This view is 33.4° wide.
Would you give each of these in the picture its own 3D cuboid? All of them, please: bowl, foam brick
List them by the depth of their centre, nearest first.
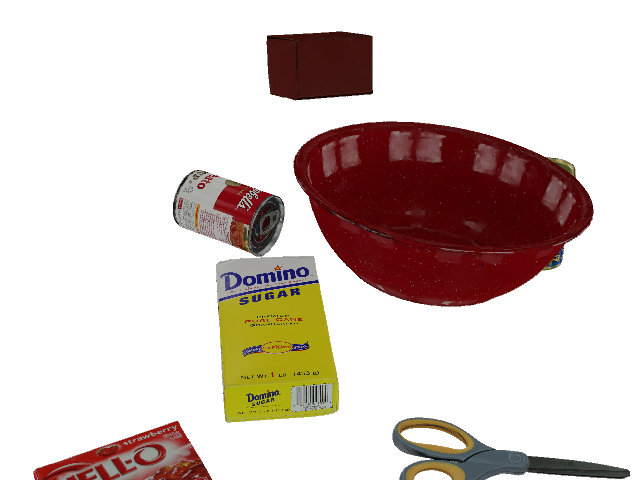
[{"bbox_3d":[0.062,-0.010,0.584,0.162,0.055,0.162,6,27,-3],"label":"bowl"},{"bbox_3d":[0.000,-0.150,0.916,0.078,0.051,0.053,-9,18,-28],"label":"foam brick"}]

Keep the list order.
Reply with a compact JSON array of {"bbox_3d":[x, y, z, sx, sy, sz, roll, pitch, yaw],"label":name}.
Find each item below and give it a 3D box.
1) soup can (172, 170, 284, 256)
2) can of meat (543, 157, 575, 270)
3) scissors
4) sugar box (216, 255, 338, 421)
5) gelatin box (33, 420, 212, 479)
[{"bbox_3d":[-0.099,-0.030,1.149,0.102,0.068,0.068,20,8,24],"label":"soup can"},{"bbox_3d":[0.162,-0.023,0.913,0.102,0.084,0.057,5,31,9],"label":"can of meat"},{"bbox_3d":[0.153,0.199,0.898,0.202,0.016,0.096,15,40,14],"label":"scissors"},{"bbox_3d":[-0.041,0.078,0.917,0.093,0.048,0.176,-3,36,-7],"label":"sugar box"},{"bbox_3d":[-0.108,0.142,0.594,0.089,0.030,0.073,-16,28,-20],"label":"gelatin box"}]
